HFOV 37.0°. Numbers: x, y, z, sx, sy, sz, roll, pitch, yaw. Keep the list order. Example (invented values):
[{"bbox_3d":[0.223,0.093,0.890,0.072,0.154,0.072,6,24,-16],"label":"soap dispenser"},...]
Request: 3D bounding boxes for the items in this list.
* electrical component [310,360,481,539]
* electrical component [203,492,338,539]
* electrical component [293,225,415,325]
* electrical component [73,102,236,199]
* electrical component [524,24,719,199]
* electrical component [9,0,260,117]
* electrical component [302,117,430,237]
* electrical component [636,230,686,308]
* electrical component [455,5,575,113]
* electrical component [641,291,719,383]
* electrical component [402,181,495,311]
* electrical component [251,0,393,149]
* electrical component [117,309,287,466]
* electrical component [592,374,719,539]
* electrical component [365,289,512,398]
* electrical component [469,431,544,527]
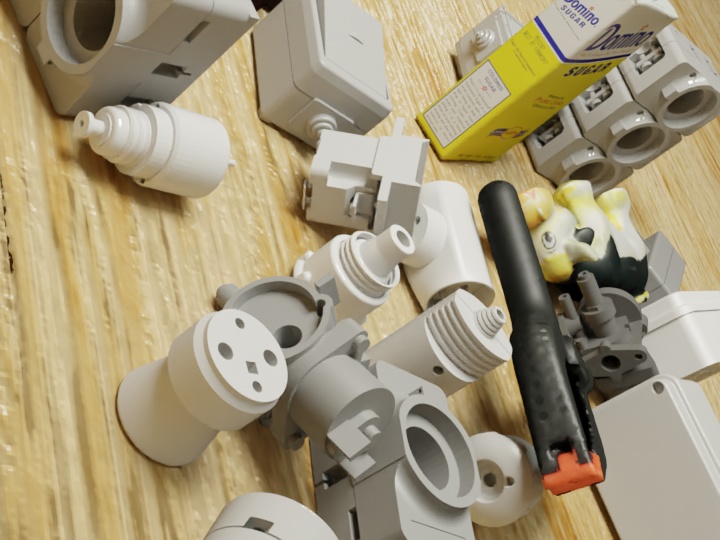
[{"bbox_3d":[0.016,0.093,0.488,0.050,0.056,0.089,28,39,-38],"label":"electrical component"},{"bbox_3d":[-0.039,0.117,0.391,0.055,0.055,0.047,50,34,-7],"label":"electrical component"},{"bbox_3d":[0.000,0.000,0.552,0.048,0.062,0.048,35,35,-30],"label":"electrical component"},{"bbox_3d":[-0.096,-0.058,0.498,0.078,0.040,0.040,12,50,-48],"label":"electrical component"},{"bbox_3d":[0.223,-0.128,0.905,0.089,0.150,0.061,22,42,-43],"label":"electrical component"},{"bbox_3d":[-0.125,-0.156,0.507,0.062,0.089,0.150,-1,61,-55],"label":"electrical component"},{"bbox_3d":[0.003,-0.048,0.600,0.064,0.042,0.081,9,40,3],"label":"electrical component"},{"bbox_3d":[0.225,-0.007,0.888,0.075,0.047,0.083,51,30,-5],"label":"electrical component"},{"bbox_3d":[0.120,-0.164,0.885,0.096,0.061,0.061,29,39,-36],"label":"electrical component"},{"bbox_3d":[0.241,0.057,0.816,0.113,0.078,0.057,1,62,-54],"label":"electrical component"},{"bbox_3d":[0.040,-0.017,0.645,0.079,0.043,0.077,25,42,-40],"label":"electrical component"},{"bbox_3d":[-0.020,-0.117,0.643,0.062,0.061,0.096,28,39,-38],"label":"electrical component"},{"bbox_3d":[-0.062,0.046,0.426,0.045,0.055,0.045,35,35,-30],"label":"electrical component"},{"bbox_3d":[0.194,0.130,0.678,0.057,0.078,0.113,12,50,-53],"label":"electrical component"},{"bbox_3d":[0.041,0.042,0.548,0.043,0.081,0.043,35,35,-30],"label":"electrical component"},{"bbox_3d":[0.079,0.109,0.573,0.062,0.048,0.048,8,53,-60],"label":"electrical component"}]
